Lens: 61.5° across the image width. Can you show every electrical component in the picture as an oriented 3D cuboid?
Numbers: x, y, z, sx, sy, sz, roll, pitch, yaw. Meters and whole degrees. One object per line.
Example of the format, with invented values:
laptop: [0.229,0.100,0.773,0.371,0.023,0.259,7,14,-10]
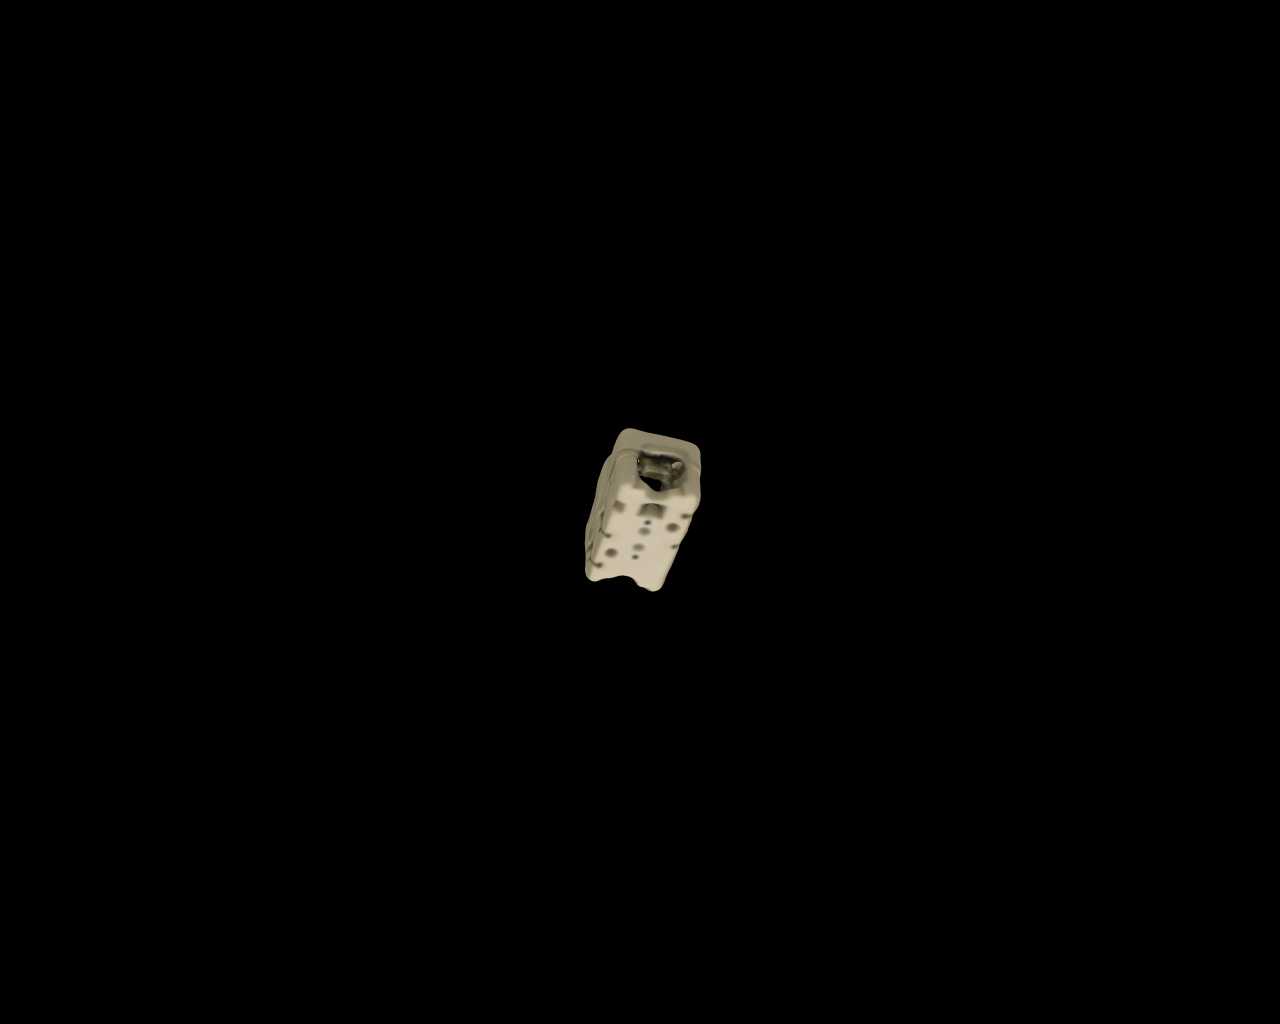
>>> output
electrical component: [0.001,-0.003,0.650,0.050,0.056,0.089,11,-47,-11]
